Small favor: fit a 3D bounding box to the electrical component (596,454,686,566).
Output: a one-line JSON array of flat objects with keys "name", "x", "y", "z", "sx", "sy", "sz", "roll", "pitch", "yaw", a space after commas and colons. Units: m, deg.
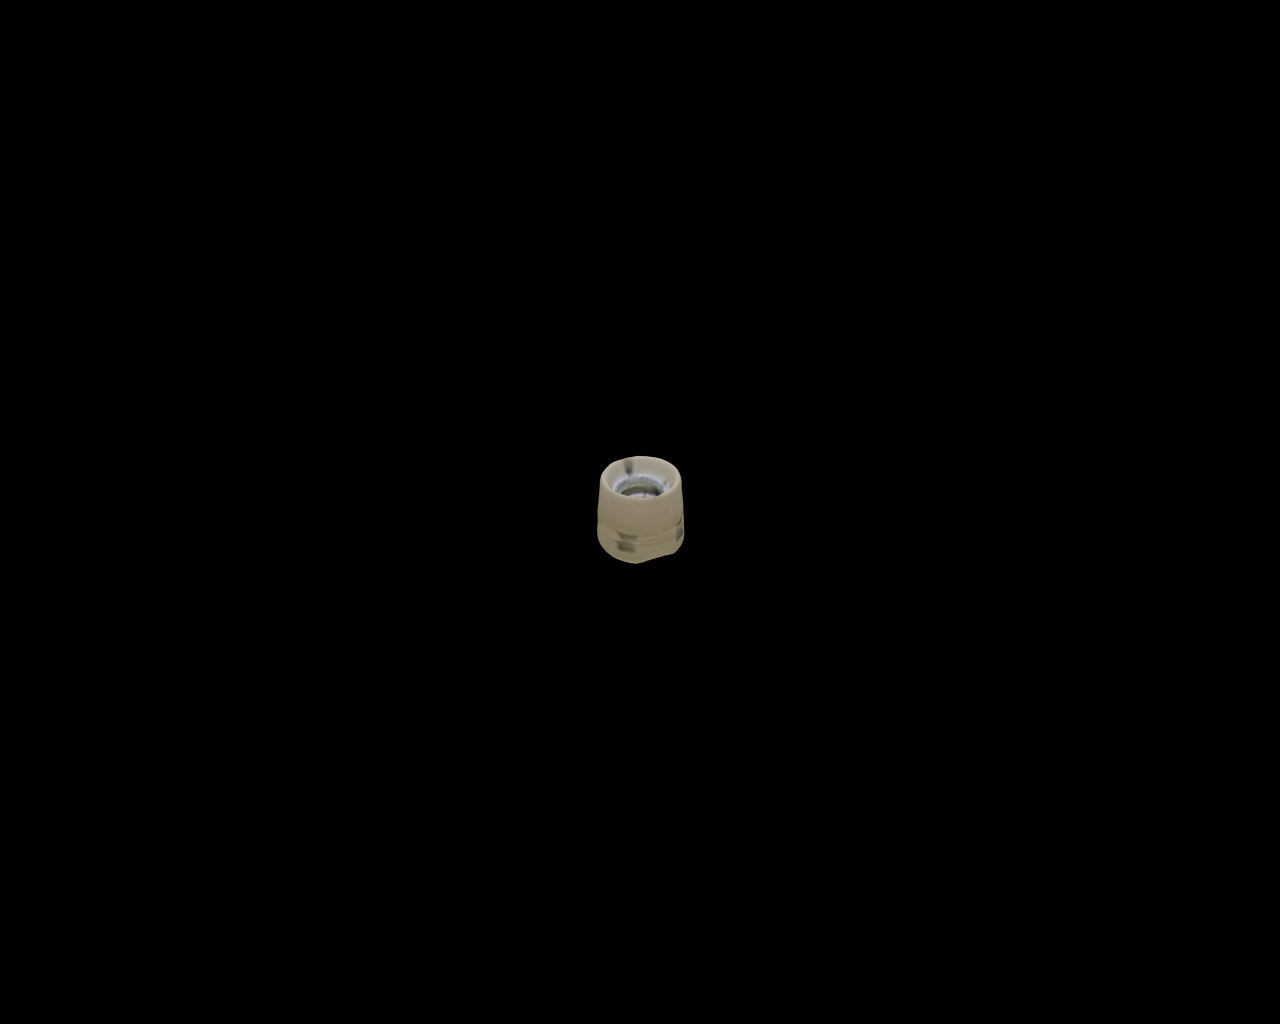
[{"name": "electrical component", "x": 0.001, "y": -0.003, "z": 0.650, "sx": 0.055, "sy": 0.047, "sz": 0.055, "roll": 0, "pitch": 36, "yaw": 0}]
